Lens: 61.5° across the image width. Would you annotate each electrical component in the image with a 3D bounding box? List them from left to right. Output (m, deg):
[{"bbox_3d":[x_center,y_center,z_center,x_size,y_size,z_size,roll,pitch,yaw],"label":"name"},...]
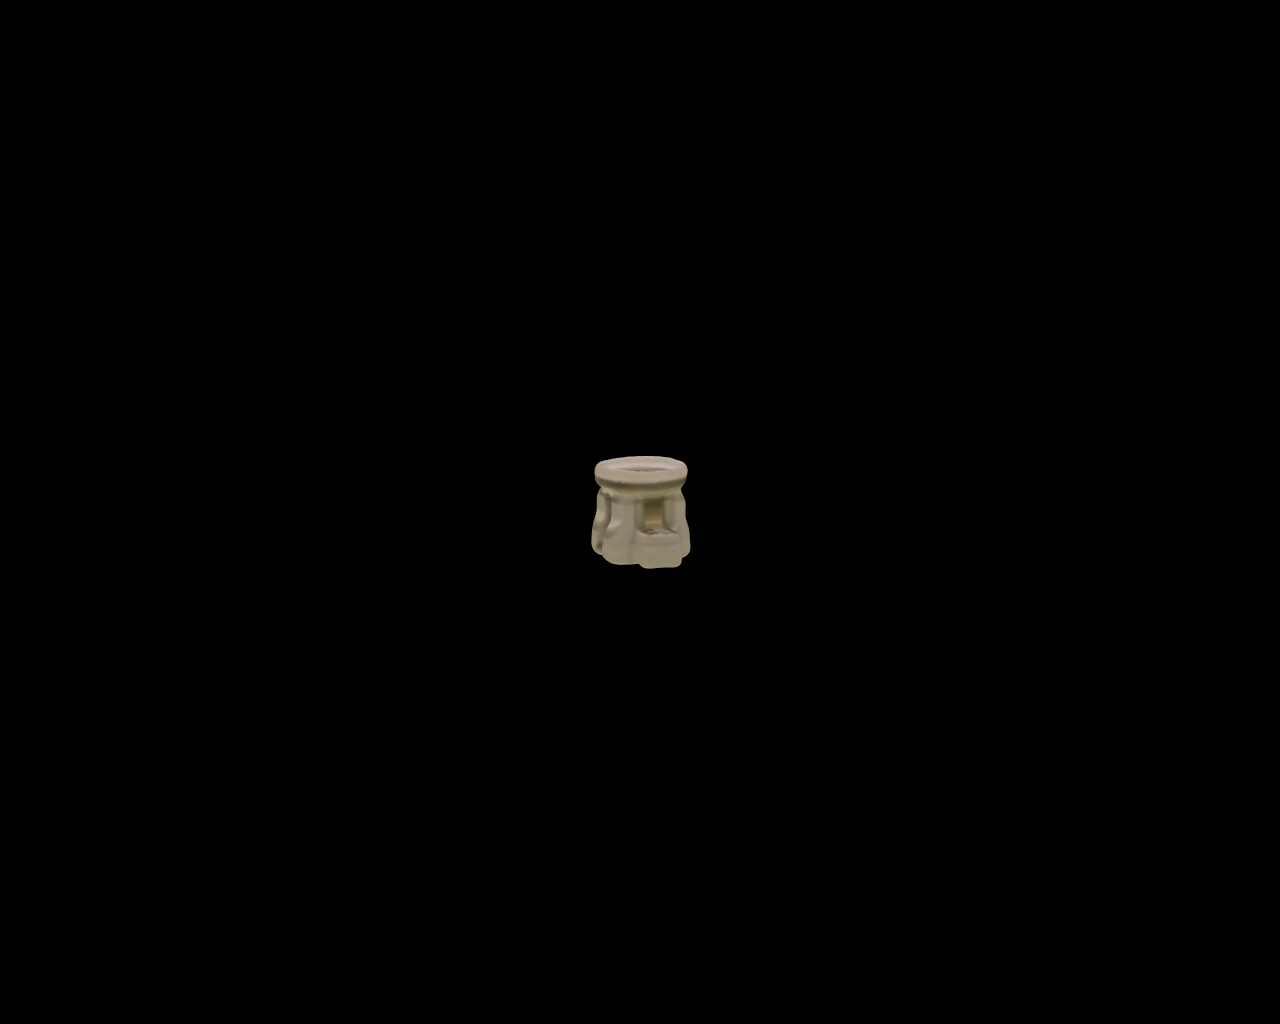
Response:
[{"bbox_3d":[0.001,-0.003,0.650,0.058,0.057,0.078,-4,13,-19],"label":"electrical component"}]
